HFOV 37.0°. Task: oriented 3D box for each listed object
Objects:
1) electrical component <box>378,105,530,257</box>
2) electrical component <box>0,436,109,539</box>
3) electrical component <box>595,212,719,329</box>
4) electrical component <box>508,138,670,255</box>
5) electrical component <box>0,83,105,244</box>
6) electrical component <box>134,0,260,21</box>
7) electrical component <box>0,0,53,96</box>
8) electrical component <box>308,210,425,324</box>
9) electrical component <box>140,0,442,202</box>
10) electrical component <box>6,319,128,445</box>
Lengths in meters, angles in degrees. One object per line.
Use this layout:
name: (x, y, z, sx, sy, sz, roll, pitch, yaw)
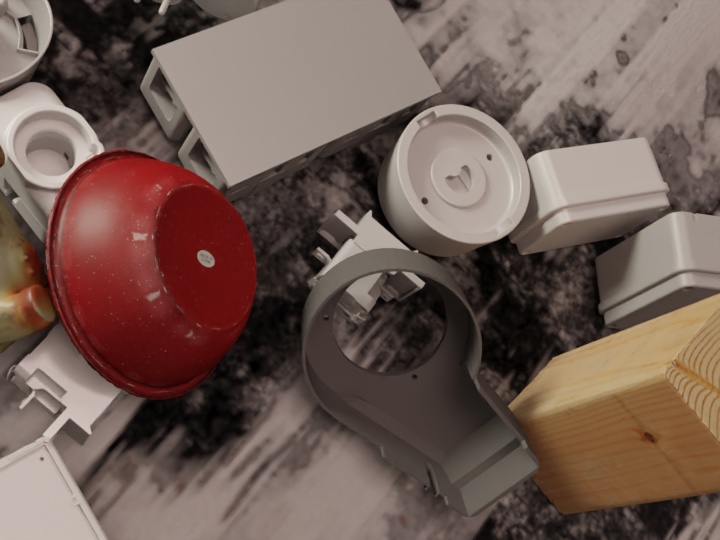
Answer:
electrical component: (0.065, -0.062, 0.803, 0.108, 0.060, 0.108, 7, 71, -21)
electrical component: (-0.189, 0.155, 0.624, 0.062, 0.061, 0.096, -29, 86, -28)
electrical component: (0.243, 0.005, 0.829, 0.078, 0.113, 0.057, 6, 68, -22)
electrical component: (0.174, -0.057, 0.839, 0.113, 0.078, 0.057, -10, 75, -26)
electrical component: (-0.201, -0.068, 0.692, 0.054, 0.059, 0.095, -38, 91, -28)
electrical component: (-0.138, -0.216, 0.770, 0.138, 0.052, 0.073, 24, 66, -15)
electrical component: (-0.252, -0.151, 0.693, 0.099, 0.064, 0.099, 7, 71, -21)
electrical component: (0.000, 0.000, 0.767, 0.081, 0.042, 0.063, 40, 66, -6)
electrical component: (-0.050, -0.130, 0.776, 0.186, 0.060, 0.105, -28, 86, -28)
electrical component: (-0.179, 0.068, 0.667, 0.064, 0.042, 0.081, 42, 62, -4)
